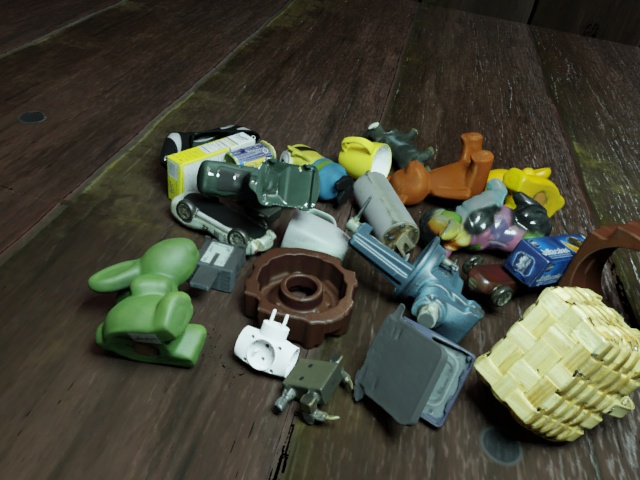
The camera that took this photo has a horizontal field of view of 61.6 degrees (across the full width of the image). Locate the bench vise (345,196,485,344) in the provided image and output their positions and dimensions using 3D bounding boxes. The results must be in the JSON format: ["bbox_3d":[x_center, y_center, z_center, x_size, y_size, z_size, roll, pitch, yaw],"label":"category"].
[{"bbox_3d":[0.131,0.051,0.820,0.241,0.128,0.223,38,35,7],"label":"bench vise"}]

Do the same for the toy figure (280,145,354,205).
[{"bbox_3d":[-0.006,-0.131,1.074,0.180,0.082,0.089,30,22,35],"label":"toy figure"}]

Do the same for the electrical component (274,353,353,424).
[{"bbox_3d":[-0.003,0.191,0.692,0.078,0.045,0.102,-5,27,27],"label":"electrical component"}]

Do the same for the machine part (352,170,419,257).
[{"bbox_3d":[0.119,-0.051,1.000,0.079,0.079,0.243,-4,39,-17],"label":"machine part"}]

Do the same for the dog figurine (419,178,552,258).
[{"bbox_3d":[0.289,-0.010,0.967,0.219,0.108,0.192,-31,55,-35],"label":"dog figurine"}]

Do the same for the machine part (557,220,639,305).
[{"bbox_3d":[0.476,0.086,0.802,0.087,0.200,0.202,-12,42,-30],"label":"machine part"}]

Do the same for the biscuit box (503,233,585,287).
[{"bbox_3d":[0.396,0.032,0.900,0.202,0.059,0.063,-4,42,-38],"label":"biscuit box"}]

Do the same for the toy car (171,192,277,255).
[{"bbox_3d":[-0.168,-0.030,0.927,0.202,0.056,0.073,28,34,20],"label":"toy car"}]

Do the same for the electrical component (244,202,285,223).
[{"bbox_3d":[-0.108,-0.056,0.999,0.063,0.021,0.094,28,41,22],"label":"electrical component"}]

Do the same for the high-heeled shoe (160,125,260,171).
[{"bbox_3d":[-0.213,-0.181,1.070,0.145,0.086,0.249,1,24,7],"label":"high-heeled shoe"}]

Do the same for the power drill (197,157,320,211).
[{"bbox_3d":[-0.078,-0.094,0.904,0.232,0.086,0.207,6,8,-27],"label":"power drill"}]

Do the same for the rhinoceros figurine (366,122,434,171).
[{"bbox_3d":[0.175,-0.203,1.220,0.112,0.073,0.190,-20,47,-19],"label":"rhinoceros figurine"}]

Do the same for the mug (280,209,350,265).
[{"bbox_3d":[-0.002,-0.003,0.913,0.107,0.080,0.109,24,42,2],"label":"mug"}]

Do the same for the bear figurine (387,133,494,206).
[{"bbox_3d":[0.228,-0.134,1.071,0.196,0.131,0.120,0,37,2],"label":"bear figurine"}]

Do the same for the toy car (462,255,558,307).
[{"bbox_3d":[0.323,0.067,0.904,0.202,0.053,0.089,-1,37,-37],"label":"toy car"}]

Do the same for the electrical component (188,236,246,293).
[{"bbox_3d":[-0.164,0.048,0.831,0.075,0.047,0.119,11,38,1],"label":"electrical component"}]

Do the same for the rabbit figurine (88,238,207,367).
[{"bbox_3d":[-0.222,0.075,0.732,0.159,0.121,0.170,-5,50,16],"label":"rabbit figurine"}]

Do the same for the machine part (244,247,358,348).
[{"bbox_3d":[-0.029,0.082,0.814,0.179,0.056,0.179,6,37,-4],"label":"machine part"}]

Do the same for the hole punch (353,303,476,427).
[{"bbox_3d":[0.122,0.166,0.687,0.092,0.142,0.116,18,9,-40],"label":"hole punch"}]

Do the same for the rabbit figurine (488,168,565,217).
[{"bbox_3d":[0.408,-0.108,1.113,0.162,0.121,0.173,-13,24,-18],"label":"rabbit figurine"}]
